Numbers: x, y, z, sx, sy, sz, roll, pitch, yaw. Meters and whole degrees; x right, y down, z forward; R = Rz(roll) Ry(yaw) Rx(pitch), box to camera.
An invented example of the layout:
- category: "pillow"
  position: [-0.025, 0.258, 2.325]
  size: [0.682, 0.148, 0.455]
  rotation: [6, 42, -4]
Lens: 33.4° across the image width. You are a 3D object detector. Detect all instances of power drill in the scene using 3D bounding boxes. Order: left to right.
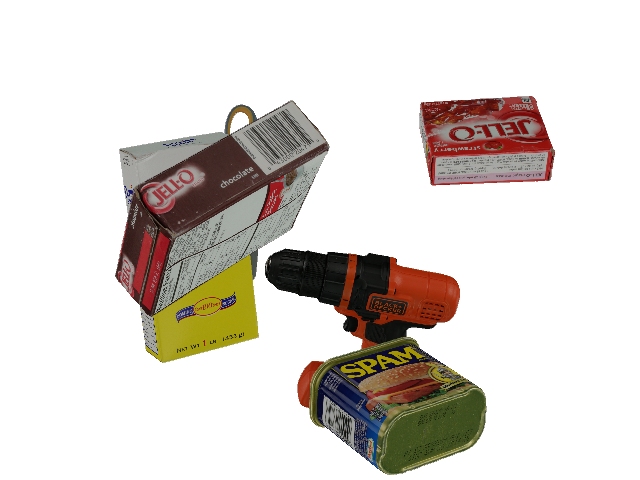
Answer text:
- category: "power drill"
  position: [0.028, 0.091, 1.042]
  size: [0.184, 0.188, 0.057]
  rotation: [11, 42, -1]

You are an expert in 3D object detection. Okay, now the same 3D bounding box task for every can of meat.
- category: "can of meat"
  position: [0.057, 0.119, 0.771]
  size: [0.101, 0.057, 0.084]
  rotation: [-12, 27, -32]

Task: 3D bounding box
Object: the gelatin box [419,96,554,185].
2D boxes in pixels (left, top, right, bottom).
- category: "gelatin box"
  position: [0.120, -0.074, 0.783]
  size: [0.089, 0.030, 0.073]
  rotation: [-3, 39, 0]

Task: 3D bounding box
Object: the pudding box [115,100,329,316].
- category: "pudding box"
  position: [-0.055, -0.017, 0.586]
  size: [0.113, 0.039, 0.090]
  rotation: [-31, -17, -31]

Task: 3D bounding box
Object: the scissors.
- category: "scissors"
  position: [-0.057, -0.060, 1.215]
  size: [0.096, 0.202, 0.016]
  rotation: [-11, -7, -14]

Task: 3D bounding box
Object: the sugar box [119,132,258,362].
- category: "sugar box"
  position: [-0.107, 0.004, 0.887]
  size: [0.093, 0.176, 0.048]
  rotation: [-14, 20, -27]
